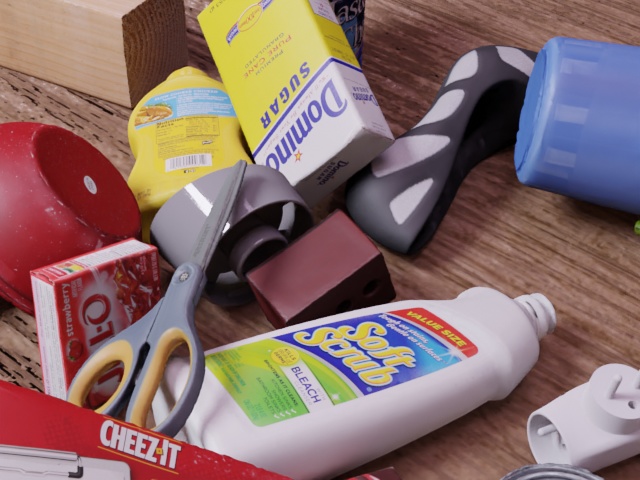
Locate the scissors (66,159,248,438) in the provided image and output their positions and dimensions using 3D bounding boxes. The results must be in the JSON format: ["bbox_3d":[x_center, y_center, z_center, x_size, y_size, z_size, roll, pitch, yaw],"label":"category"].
[{"bbox_3d":[-0.094,0.035,0.618,0.096,0.016,0.201,-18,42,21],"label":"scissors"}]

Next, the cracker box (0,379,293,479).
[{"bbox_3d":[-0.101,0.183,0.438,0.164,0.072,0.213,24,46,-22],"label":"cracker box"}]

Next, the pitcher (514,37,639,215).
[{"bbox_3d":[0.265,-0.066,0.739,0.243,0.149,0.145,11,61,3],"label":"pitcher"}]

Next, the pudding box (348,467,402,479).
[{"bbox_3d":[0.018,0.166,0.535,0.090,0.039,0.114,-13,25,-16],"label":"pudding box"}]

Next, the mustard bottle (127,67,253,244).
[{"bbox_3d":[-0.098,-0.075,0.816,0.096,0.058,0.191,-9,42,-2],"label":"mustard bottle"}]

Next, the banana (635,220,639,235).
[{"bbox_3d":[0.252,0.055,0.699,0.070,0.037,0.197,-8,37,15],"label":"banana"}]

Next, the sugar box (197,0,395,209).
[{"bbox_3d":[-0.021,-0.119,0.775,0.048,0.093,0.176,14,46,-49],"label":"sugar box"}]

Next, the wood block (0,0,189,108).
[{"bbox_3d":[-0.227,-0.198,0.930,0.206,0.090,0.090,19,44,20],"label":"wood block"}]

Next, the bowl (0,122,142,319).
[{"bbox_3d":[-0.166,-0.021,0.679,0.055,0.162,0.162,-38,39,19],"label":"bowl"}]

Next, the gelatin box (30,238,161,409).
[{"bbox_3d":[-0.129,0.052,0.636,0.030,0.089,0.073,18,28,42],"label":"gelatin box"}]

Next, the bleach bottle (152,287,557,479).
[{"bbox_3d":[0.032,0.078,0.643,0.250,0.068,0.103,-18,42,-26],"label":"bleach bottle"}]

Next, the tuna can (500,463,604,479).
[{"bbox_3d":[0.127,0.163,0.567,0.086,0.034,0.086,1,41,-1],"label":"tuna can"}]

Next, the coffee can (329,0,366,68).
[{"bbox_3d":[-0.012,-0.193,0.892,0.103,0.140,0.103,1,41,-1],"label":"coffee can"}]

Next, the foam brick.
[{"bbox_3d":[0.002,0.030,0.688,0.078,0.053,0.051,-36,50,-12],"label":"foam brick"}]
